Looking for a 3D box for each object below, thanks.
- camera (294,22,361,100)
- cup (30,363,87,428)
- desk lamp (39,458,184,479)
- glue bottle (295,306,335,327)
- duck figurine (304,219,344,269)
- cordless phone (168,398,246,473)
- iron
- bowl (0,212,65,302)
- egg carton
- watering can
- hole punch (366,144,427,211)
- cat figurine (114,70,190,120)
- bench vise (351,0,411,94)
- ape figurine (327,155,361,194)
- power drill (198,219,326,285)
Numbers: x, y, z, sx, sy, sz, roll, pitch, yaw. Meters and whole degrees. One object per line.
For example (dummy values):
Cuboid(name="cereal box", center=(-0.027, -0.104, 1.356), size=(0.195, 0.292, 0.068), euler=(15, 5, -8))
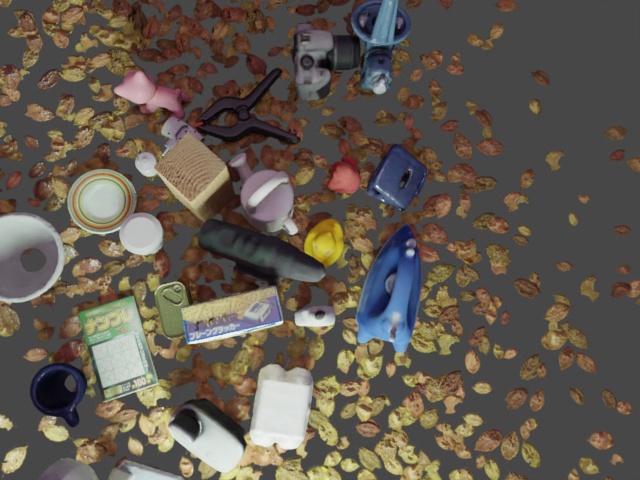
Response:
Cuboid(name="camera", center=(0.014, -0.373, 1.173), size=(0.137, 0.100, 0.143), euler=(-2, 81, -5))
Cuboid(name="cup", center=(-0.454, 0.278, 1.037), size=(0.092, 0.095, 0.118), euler=(-28, 84, -8))
Cuboid(name="desk lamp", center=(-0.353, 0.439, 0.959), size=(0.203, 0.213, 0.118), euler=(16, 80, -1))
Cuboid(name="glue bottle", center=(-0.006, 0.140, 1.054), size=(0.078, 0.173, 0.037), euler=(-4, 81, -5))
Cuboid(name="duck figurine", center=(0.010, 0.004, 1.121), size=(0.077, 0.086, 0.105), euler=(23, 80, 0))
Cuboid(name="cordless phone", center=(-0.202, 0.351, 0.999), size=(0.147, 0.185, 0.094), euler=(34, 80, 2))
Cuboid(name="iron", center=(0.150, 0.080, 1.092), size=(0.118, 0.141, 0.258), euler=(14, 80, -2))
Cuboid(name="bowl", center=(-0.555, 0.035, 1.078), size=(0.167, 0.074, 0.167), euler=(1, 81, -4))
Cuboid(name="egg carton", center=(-0.071, 0.313, 1.074), size=(0.107, 0.069, 0.150), euler=(8, 81, -3))
Cuboid(name="watering can", center=(-0.104, -0.084, 1.071), size=(0.173, 0.194, 0.101), euler=(28, 80, 1))
Cuboid(name="hole punch", center=(0.160, -0.125, 1.150), size=(0.101, 0.091, 0.109), euler=(28, 80, 1))
Cuboid(name="cat figurine", center=(-0.329, -0.292, 1.125), size=(0.128, 0.117, 0.067), euler=(9, 80, -3))
Cuboid(name="bench vise", center=(0.134, -0.405, 1.127), size=(0.121, 0.219, 0.207), euler=(-16, 82, -6))
Cuboid(name="ape figurine", center=(0.049, -0.132, 1.142), size=(0.078, 0.092, 0.076), euler=(-39, 86, -9))
Cuboid(name="power drill", center=(-0.103, 0.031, 1.046), size=(0.229, 0.208, 0.076), euler=(20, 80, -1))
